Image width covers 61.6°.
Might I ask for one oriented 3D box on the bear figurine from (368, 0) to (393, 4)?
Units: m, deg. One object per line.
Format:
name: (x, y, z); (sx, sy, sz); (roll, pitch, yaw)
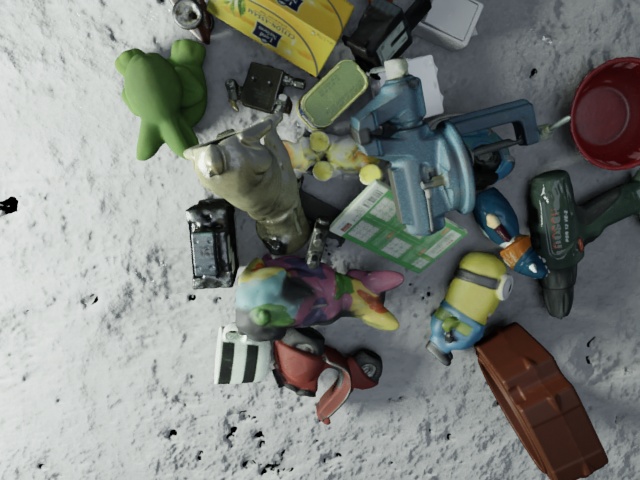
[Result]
bear figurine: (0.115, -0.413, 0.718); (0.120, 0.132, 0.196); (40, 113, -10)

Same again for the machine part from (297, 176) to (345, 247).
machine part: (-0.015, -0.043, 0.802); (0.139, 0.039, 0.084); (27, 93, -8)

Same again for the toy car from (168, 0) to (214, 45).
toy car: (-0.198, -0.351, 0.700); (0.053, 0.089, 0.202); (-33, 100, 5)

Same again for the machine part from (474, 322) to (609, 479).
machine part: (0.318, 0.240, 0.801); (0.087, 0.201, 0.200); (-28, 102, 3)

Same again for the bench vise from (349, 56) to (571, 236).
bench vise: (0.164, -0.126, 0.658); (0.241, 0.129, 0.223); (-15, 97, -1)

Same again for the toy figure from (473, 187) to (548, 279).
toy figure: (0.284, -0.006, 0.807); (0.064, 0.058, 0.154); (-24, 79, -26)

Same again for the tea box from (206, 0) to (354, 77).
tea box: (-0.050, -0.307, 0.711); (0.169, 0.068, 0.098); (28, 52, -12)

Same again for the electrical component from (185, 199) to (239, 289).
electrical component: (-0.149, 0.004, 0.750); (0.058, 0.134, 0.114); (-5, 101, -2)

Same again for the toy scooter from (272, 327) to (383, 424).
toy scooter: (-0.002, 0.215, 0.836); (0.184, 0.075, 0.135); (23, 99, -14)

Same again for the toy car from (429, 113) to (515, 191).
toy car: (0.194, -0.129, 0.780); (0.162, 0.109, 0.103); (-2, 77, 11)

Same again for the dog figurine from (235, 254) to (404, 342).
dog figurine: (0.007, 0.083, 0.762); (0.219, 0.191, 0.108); (4, 98, 9)

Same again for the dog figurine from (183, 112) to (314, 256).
dog figurine: (-0.077, -0.050, 0.691); (0.121, 0.172, 0.190); (-11, 109, 31)

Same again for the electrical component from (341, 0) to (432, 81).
electrical component: (0.091, -0.281, 0.711); (0.048, 0.074, 0.119); (40, 93, 27)

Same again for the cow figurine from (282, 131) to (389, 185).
cow figurine: (0.018, -0.124, 0.771); (0.168, 0.098, 0.068); (6, 107, 13)

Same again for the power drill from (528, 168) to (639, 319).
power drill: (0.427, -0.010, 0.832); (0.207, 0.086, 0.231); (-17, 99, 6)

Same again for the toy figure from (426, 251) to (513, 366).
toy figure: (0.225, 0.103, 0.830); (0.089, 0.082, 0.180); (32, 99, -12)

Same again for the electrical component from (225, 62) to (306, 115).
electrical component: (-0.080, -0.206, 0.753); (0.102, 0.045, 0.078); (24, 98, 8)

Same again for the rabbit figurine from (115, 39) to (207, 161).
rabbit figurine: (-0.211, -0.181, 0.691); (0.121, 0.170, 0.159); (-2, 100, -4)

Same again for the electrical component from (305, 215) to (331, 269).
electrical component: (-0.002, -0.002, 0.742); (0.021, 0.094, 0.063); (15, 119, -1)
